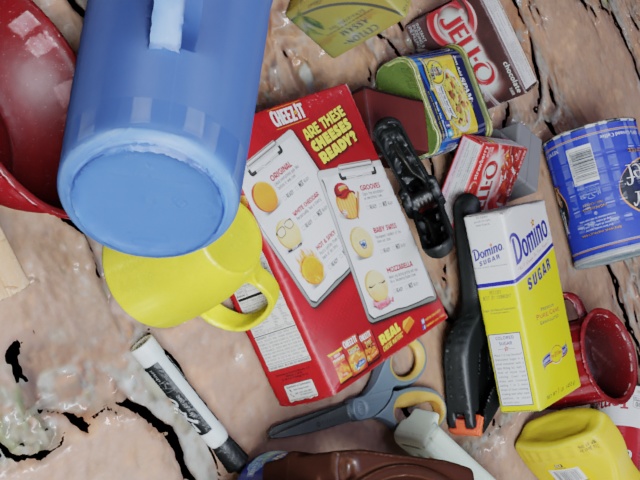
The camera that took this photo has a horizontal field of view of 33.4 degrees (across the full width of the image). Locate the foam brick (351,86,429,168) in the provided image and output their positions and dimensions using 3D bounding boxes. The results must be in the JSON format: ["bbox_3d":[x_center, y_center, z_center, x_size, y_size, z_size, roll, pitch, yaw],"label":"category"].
[{"bbox_3d":[0.051,-0.098,0.945,0.078,0.053,0.051,5,71,-42],"label":"foam brick"}]

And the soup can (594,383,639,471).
[{"bbox_3d":[0.306,0.202,1.071,0.068,0.069,0.102,36,52,-30],"label":"soup can"}]

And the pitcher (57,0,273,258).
[{"bbox_3d":[-0.098,-0.116,0.695,0.149,0.145,0.243,44,32,-37],"label":"pitcher"}]

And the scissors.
[{"bbox_3d":[0.033,0.119,0.871,0.201,0.016,0.096,14,67,-42],"label":"scissors"}]

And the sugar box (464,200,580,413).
[{"bbox_3d":[0.182,0.056,0.950,0.093,0.048,0.176,-14,95,-54],"label":"sugar box"}]

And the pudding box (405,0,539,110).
[{"bbox_3d":[0.149,-0.182,1.045,0.039,0.090,0.113,-40,104,-45],"label":"pudding box"}]

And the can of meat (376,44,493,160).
[{"bbox_3d":[0.107,-0.129,1.009,0.083,0.058,0.102,-19,89,-45],"label":"can of meat"}]

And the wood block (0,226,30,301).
[{"bbox_3d":[-0.261,-0.040,0.592,0.090,0.090,0.206,-31,97,-45],"label":"wood block"}]

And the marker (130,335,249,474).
[{"bbox_3d":[-0.089,0.118,0.750,0.121,0.020,0.020,54,46,-15],"label":"marker"}]

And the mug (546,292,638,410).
[{"bbox_3d":[0.243,0.108,1.034,0.093,0.082,0.117,-17,87,-46],"label":"mug"}]

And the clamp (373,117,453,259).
[{"bbox_3d":[0.089,-0.028,0.905,0.171,0.039,0.120,35,38,-70],"label":"clamp"}]

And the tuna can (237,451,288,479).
[{"bbox_3d":[-0.026,0.194,0.760,0.085,0.034,0.086,3,85,-50],"label":"tuna can"}]

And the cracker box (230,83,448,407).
[{"bbox_3d":[-0.006,0.001,0.840,0.163,0.072,0.214,-27,93,-47],"label":"cracker box"}]

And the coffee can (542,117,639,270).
[{"bbox_3d":[0.304,-0.048,1.138,0.102,0.103,0.140,-4,78,-45],"label":"coffee can"}]

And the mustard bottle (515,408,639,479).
[{"bbox_3d":[0.271,0.245,0.998,0.191,0.096,0.058,54,45,-15],"label":"mustard bottle"}]

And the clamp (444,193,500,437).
[{"bbox_3d":[0.158,0.082,0.985,0.164,0.036,0.210,31,62,-46],"label":"clamp"}]

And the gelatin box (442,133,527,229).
[{"bbox_3d":[0.152,-0.053,1.010,0.073,0.030,0.089,1,114,-46],"label":"gelatin box"}]

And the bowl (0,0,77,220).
[{"bbox_3d":[-0.199,-0.080,0.668,0.162,0.055,0.162,55,22,-37],"label":"bowl"}]
